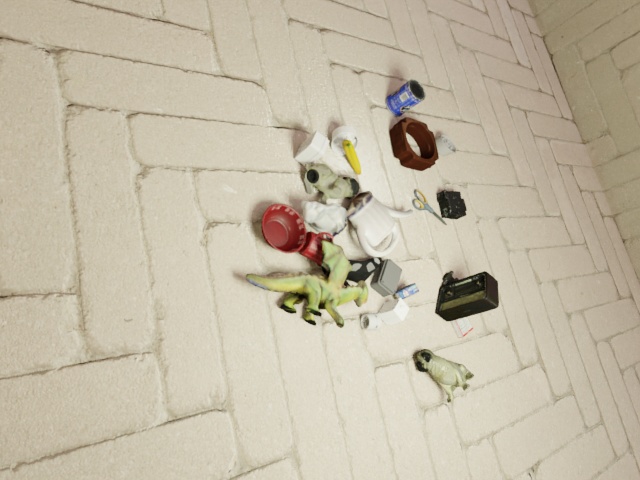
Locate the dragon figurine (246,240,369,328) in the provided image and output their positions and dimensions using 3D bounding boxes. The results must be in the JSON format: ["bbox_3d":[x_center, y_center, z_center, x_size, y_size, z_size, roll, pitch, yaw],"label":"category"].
[{"bbox_3d":[-0.007,0.113,1.536,0.406,0.247,0.121,35,-28,-24],"label":"dragon figurine"}]

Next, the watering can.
[{"bbox_3d":[0.210,-0.082,1.842,0.102,0.223,0.354,-34,10,43],"label":"watering can"}]

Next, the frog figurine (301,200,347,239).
[{"bbox_3d":[0.005,-0.083,1.654,0.158,0.125,0.136,40,-24,-15],"label":"frog figurine"}]
